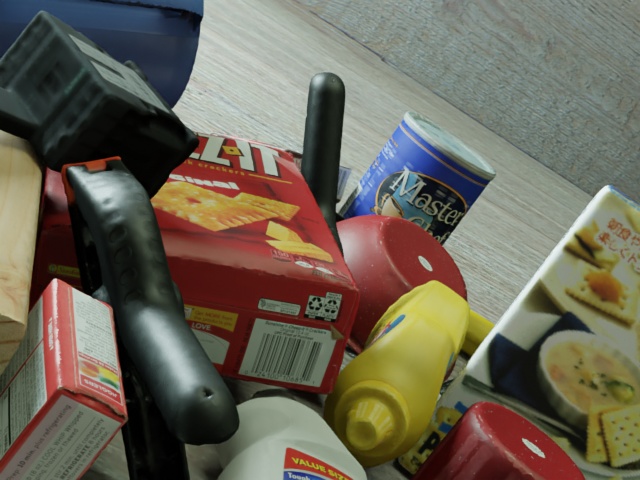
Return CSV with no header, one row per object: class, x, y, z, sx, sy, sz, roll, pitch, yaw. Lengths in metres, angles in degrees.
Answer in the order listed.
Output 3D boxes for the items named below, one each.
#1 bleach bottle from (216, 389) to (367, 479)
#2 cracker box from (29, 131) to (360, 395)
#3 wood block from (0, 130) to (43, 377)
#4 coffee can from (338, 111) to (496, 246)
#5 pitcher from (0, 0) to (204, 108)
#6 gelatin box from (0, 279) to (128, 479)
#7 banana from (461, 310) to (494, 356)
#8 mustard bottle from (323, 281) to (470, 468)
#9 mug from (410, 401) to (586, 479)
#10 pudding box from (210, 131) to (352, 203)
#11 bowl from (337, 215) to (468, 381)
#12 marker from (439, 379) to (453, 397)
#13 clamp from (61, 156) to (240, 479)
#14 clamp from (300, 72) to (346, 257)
bleach bottle,-0.013,0.132,0.449,0.102,0.068,0.251,33,13,-20
cracker box,-0.081,-0.005,0.615,0.164,0.072,0.214,11,21,-16
wood block,-0.177,0.001,0.445,0.090,0.090,0.206,29,17,-23
coffee can,0.085,-0.036,1.015,0.102,0.140,0.103,32,15,-10
pitcher,-0.199,-0.146,0.659,0.242,0.149,0.145,-3,49,-36
gelatin box,-0.107,0.070,0.386,0.030,0.089,0.073,31,15,-27
banana,0.118,0.079,0.935,0.197,0.037,0.069,31,16,-16
mustard bottle,0.044,0.086,0.643,0.058,0.096,0.191,37,15,5
mug,0.096,0.150,0.587,0.093,0.081,0.117,31,16,-16
pudding box,-0.039,-0.067,0.990,0.090,0.039,0.113,18,2,34
bowl,0.064,0.034,0.840,0.162,0.055,0.162,31,33,-23
marker,0.099,0.116,0.814,0.020,0.020,0.121,40,16,19
clamp,-0.077,0.043,0.453,0.039,0.120,0.171,-3,48,-26
clamp,-0.005,0.001,0.723,0.036,0.165,0.210,5,45,-10
